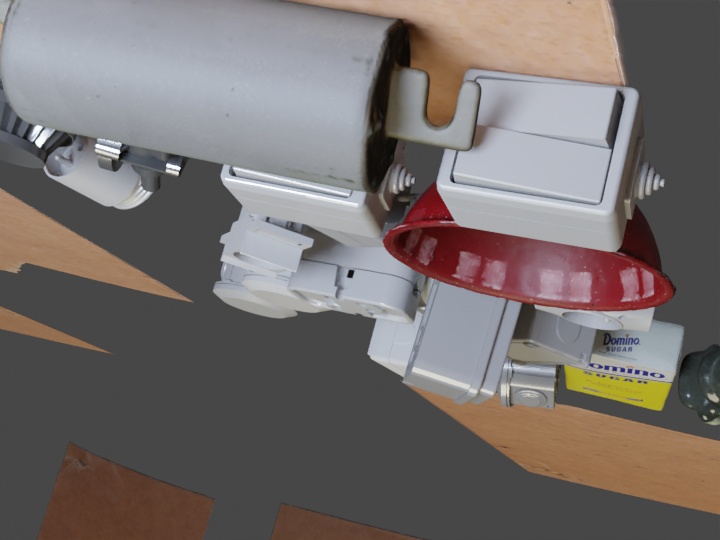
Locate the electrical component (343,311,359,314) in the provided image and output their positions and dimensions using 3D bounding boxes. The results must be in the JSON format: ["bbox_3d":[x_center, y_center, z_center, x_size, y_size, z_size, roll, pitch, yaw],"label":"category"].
[{"bbox_3d":[0.004,0.016,0.931,0.040,0.040,0.046,24,160,-34],"label":"electrical component"}]

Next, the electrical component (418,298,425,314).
[{"bbox_3d":[0.078,0.025,0.893,0.061,0.035,0.035,13,167,-1],"label":"electrical component"}]

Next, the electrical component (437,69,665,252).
[{"bbox_3d":[0.089,-0.050,0.489,0.096,0.061,0.061,11,167,19],"label":"electrical component"}]

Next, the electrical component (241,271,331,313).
[{"bbox_3d":[-0.057,0.003,0.915,0.080,0.051,0.080,14,167,3],"label":"electrical component"}]

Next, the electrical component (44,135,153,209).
[{"bbox_3d":[-0.180,-0.069,0.765,0.043,0.043,0.081,6,165,35],"label":"electrical component"}]

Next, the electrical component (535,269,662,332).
[{"bbox_3d":[0.163,0.018,0.738,0.077,0.044,0.079,12,167,15],"label":"electrical component"}]

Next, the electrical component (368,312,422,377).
[{"bbox_3d":[0.056,0.073,1.063,0.061,0.061,0.096,8,166,30],"label":"electrical component"}]

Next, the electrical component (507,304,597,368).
[{"bbox_3d":[0.128,0.036,0.818,0.062,0.061,0.096,22,166,-29],"label":"electrical component"}]

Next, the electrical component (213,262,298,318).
[{"bbox_3d":[-0.091,0.011,0.990,0.080,0.051,0.080,14,167,3],"label":"electrical component"}]

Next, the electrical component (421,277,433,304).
[{"bbox_3d":[0.070,0.009,0.823,0.040,0.040,0.046,16,162,-5],"label":"electrical component"}]

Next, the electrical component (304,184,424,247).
[{"bbox_3d":[0.004,-0.046,0.640,0.077,0.047,0.066,2,162,45],"label":"electrical component"}]

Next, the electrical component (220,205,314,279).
[{"bbox_3d":[-0.062,-0.032,0.740,0.042,0.063,0.081,19,167,-21],"label":"electrical component"}]

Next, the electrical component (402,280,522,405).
[{"bbox_3d":[0.075,0.032,0.747,0.057,0.113,0.078,18,167,1],"label":"electrical component"}]

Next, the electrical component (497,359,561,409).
[{"bbox_3d":[0.153,0.085,0.963,0.051,0.080,0.080,6,166,14],"label":"electrical component"}]

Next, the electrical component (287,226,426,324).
[{"bbox_3d":[0.000,0.000,0.817,0.095,0.059,0.054,10,166,22],"label":"electrical component"}]

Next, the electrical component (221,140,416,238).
[{"bbox_3d":[-0.018,-0.059,0.574,0.096,0.061,0.061,12,167,14],"label":"electrical component"}]
